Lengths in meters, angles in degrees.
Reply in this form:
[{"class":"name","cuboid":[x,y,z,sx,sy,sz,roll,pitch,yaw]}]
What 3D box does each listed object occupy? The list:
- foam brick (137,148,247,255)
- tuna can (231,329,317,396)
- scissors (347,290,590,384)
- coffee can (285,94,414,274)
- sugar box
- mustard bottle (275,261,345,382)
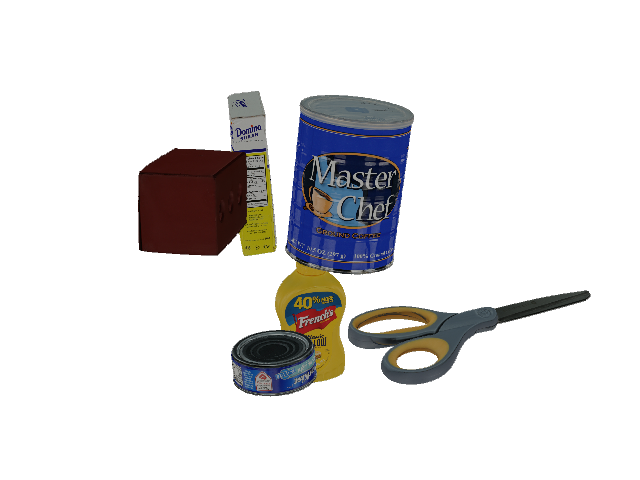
[{"class":"foam brick","cuboid":[-0.082,-0.027,0.693,0.051,0.053,0.078,5,18,10]},{"class":"tuna can","cuboid":[-0.047,0.122,1.078,0.086,0.034,0.086,-4,20,1]},{"class":"scissors","cuboid":[0.123,0.072,0.819,0.201,0.016,0.096,-4,32,-4]},{"class":"coffee can","cuboid":[0.025,-0.053,0.972,0.103,0.140,0.103,6,19,-2]},{"class":"sugar box","cuboid":[-0.083,-0.080,1.274,0.048,0.176,0.093,-8,25,-4]},{"class":"mustard bottle","cuboid":[-0.013,0.098,1.450,0.096,0.192,0.058,-4,22,-14]}]
